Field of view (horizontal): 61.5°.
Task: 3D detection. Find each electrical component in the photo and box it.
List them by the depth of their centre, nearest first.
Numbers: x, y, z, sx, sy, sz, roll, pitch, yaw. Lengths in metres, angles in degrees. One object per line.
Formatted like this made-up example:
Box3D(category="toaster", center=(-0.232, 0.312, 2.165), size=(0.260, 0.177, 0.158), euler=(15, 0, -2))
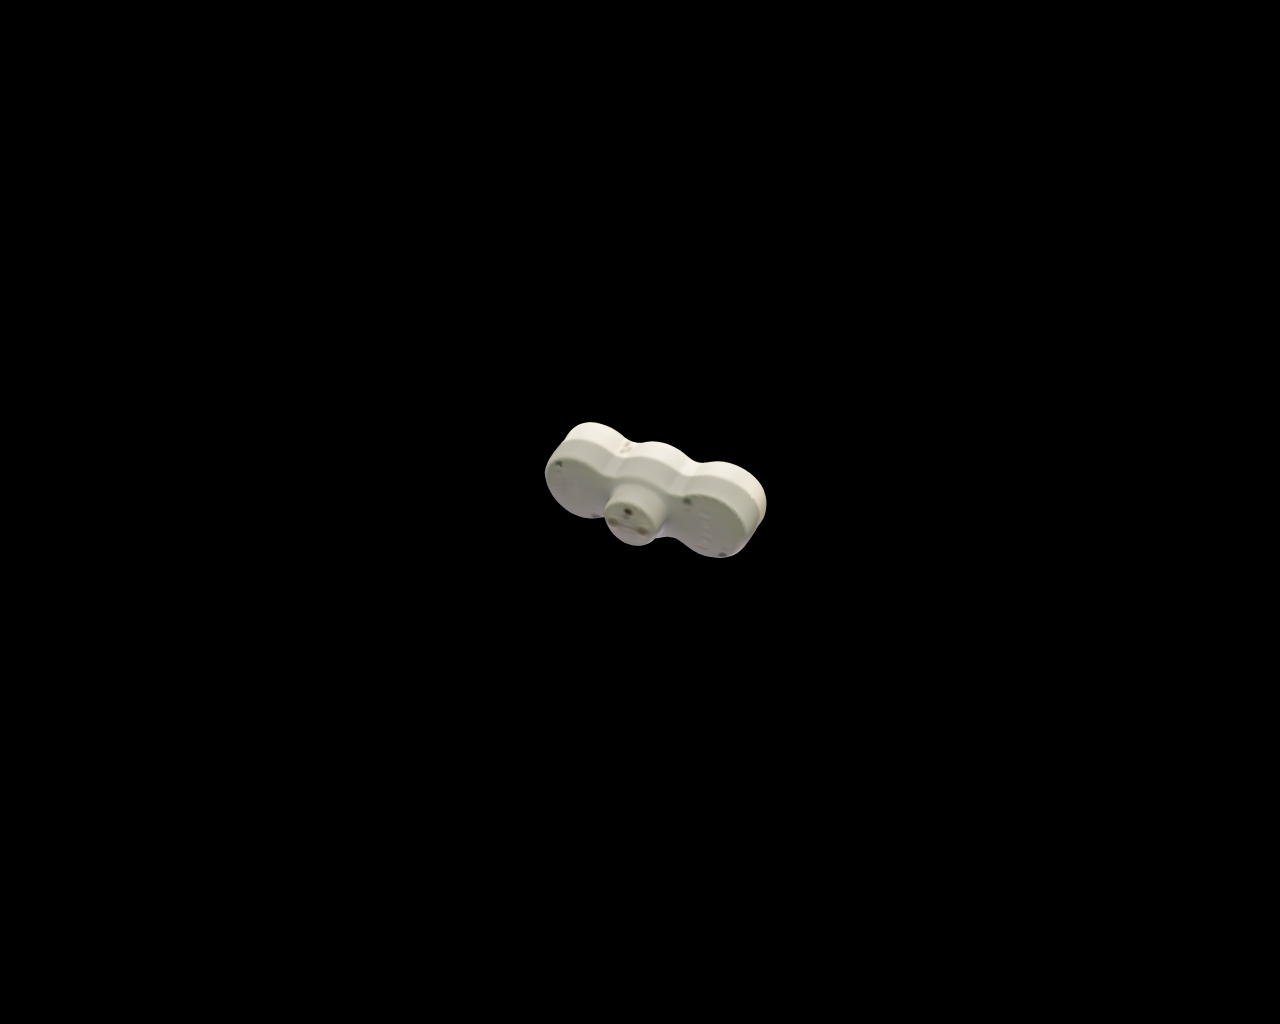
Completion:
Box3D(category="electrical component", center=(0.001, -0.003, 0.650), size=(0.138, 0.052, 0.074), euler=(18, 44, 19))
